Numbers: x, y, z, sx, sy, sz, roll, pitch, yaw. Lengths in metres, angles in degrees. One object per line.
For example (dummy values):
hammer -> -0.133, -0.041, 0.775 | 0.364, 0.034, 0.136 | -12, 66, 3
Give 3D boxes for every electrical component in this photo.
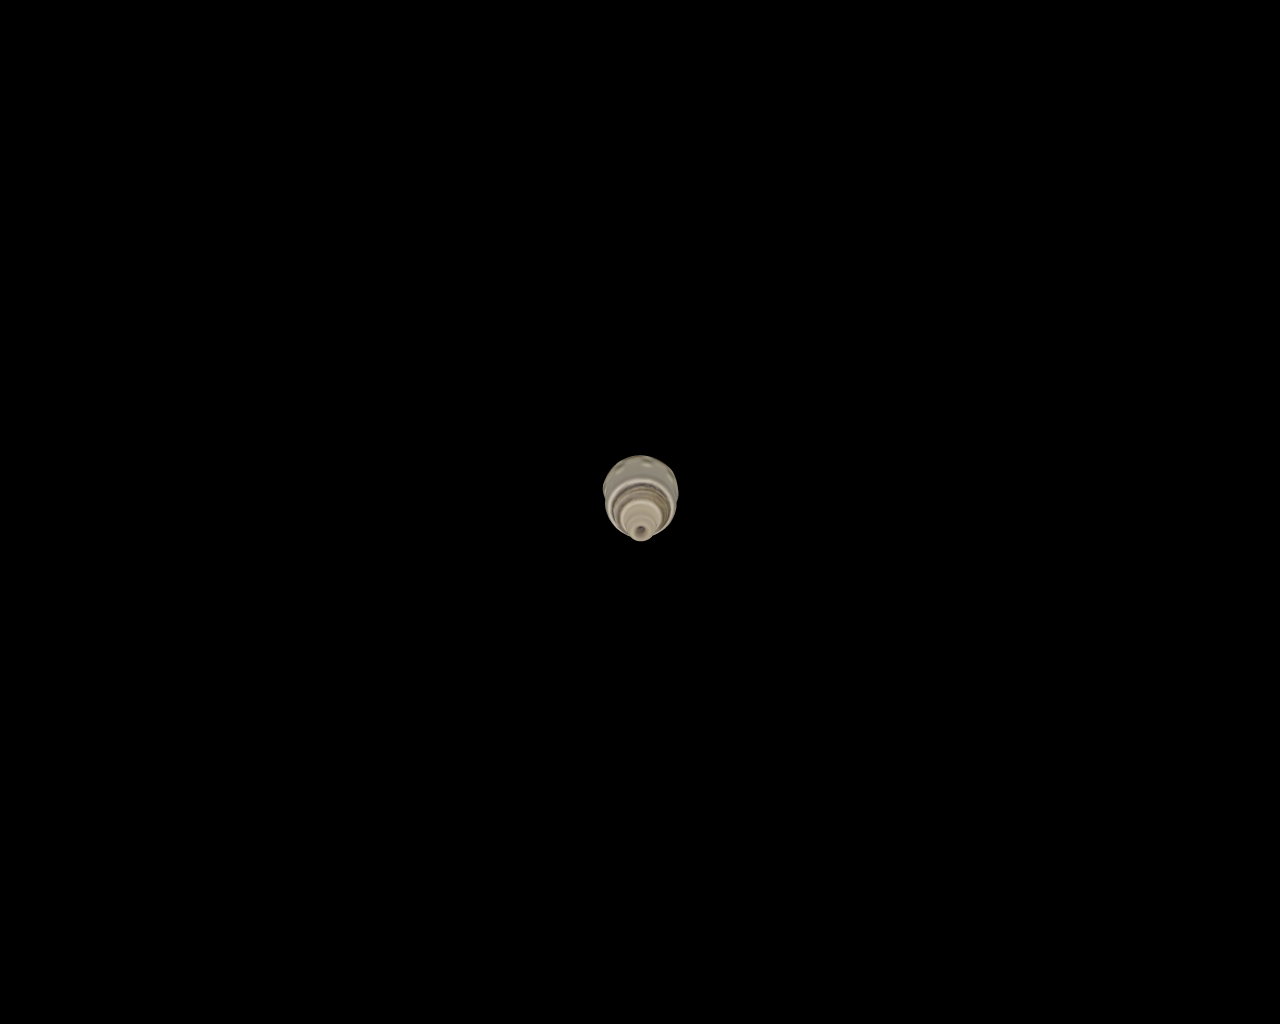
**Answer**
electrical component -> 0.001, -0.003, 0.650 | 0.048, 0.048, 0.062 | 0, 28, 0
